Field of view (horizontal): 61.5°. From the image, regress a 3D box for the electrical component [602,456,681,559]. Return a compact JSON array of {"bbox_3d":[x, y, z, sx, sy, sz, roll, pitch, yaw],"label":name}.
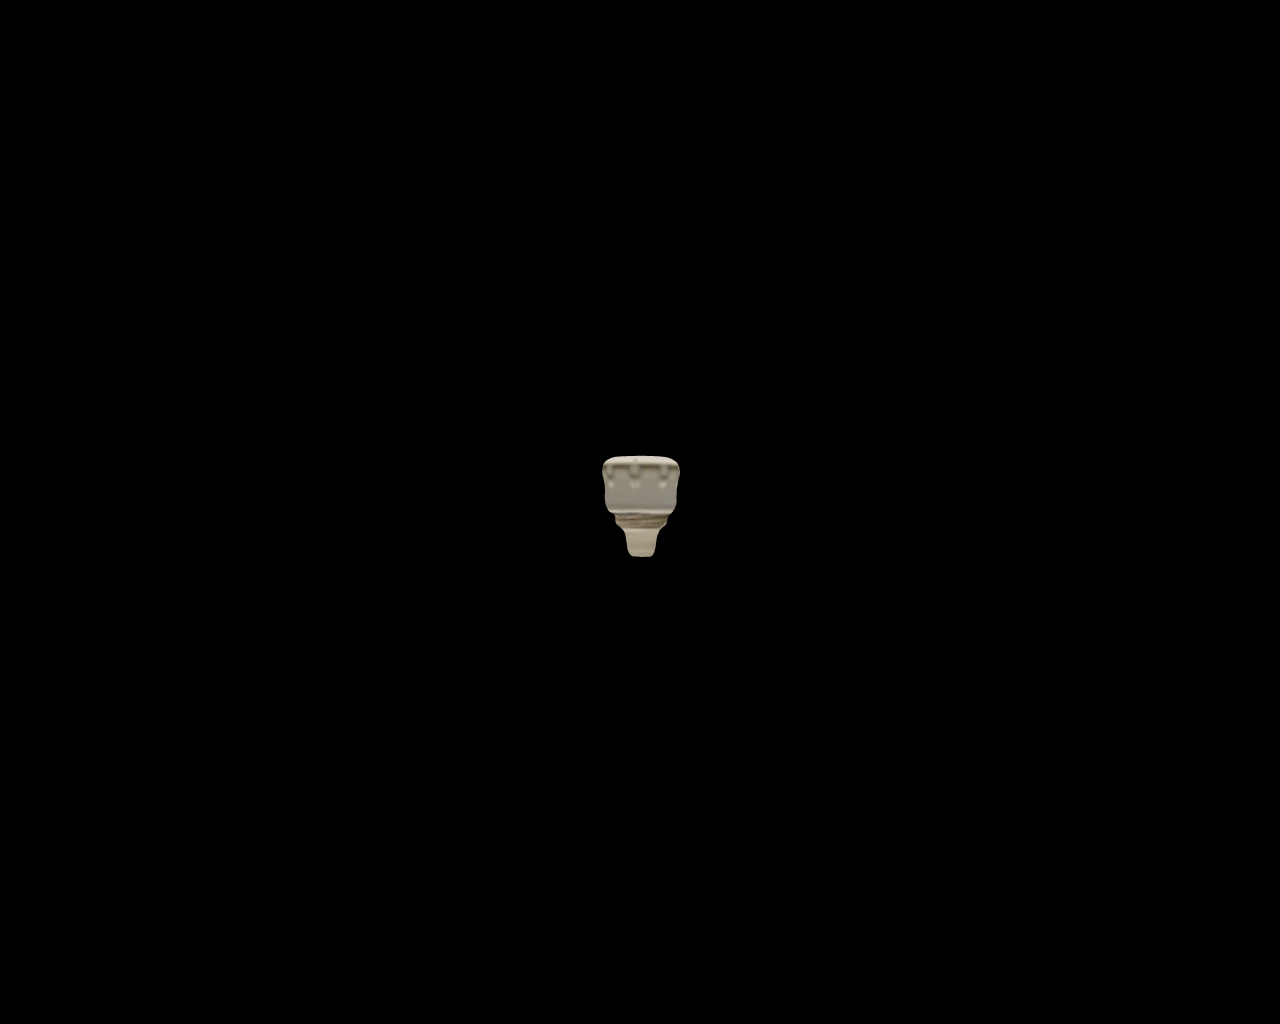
[{"bbox_3d":[0.001,-0.003,0.650,0.048,0.062,0.048,0,0,0],"label":"electrical component"}]
